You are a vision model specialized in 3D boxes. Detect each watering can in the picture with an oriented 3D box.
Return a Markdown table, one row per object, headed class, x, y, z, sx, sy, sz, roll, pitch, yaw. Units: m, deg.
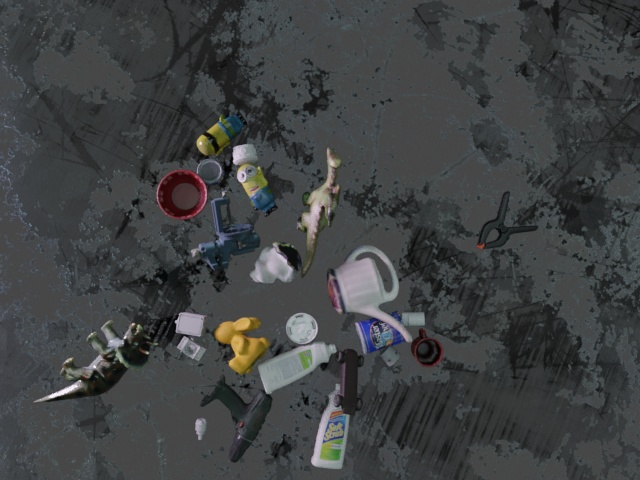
| class | x | y | z | sx | sy | sz | roll | pitch | yaw |
| --- | --- | --- | --- | --- | --- | --- | --- | --- | --- |
| watering can | 0.147 | 0.177 | 1.619 | 0.224 | 0.102 | 0.355 | -16 | 62 | 0 |

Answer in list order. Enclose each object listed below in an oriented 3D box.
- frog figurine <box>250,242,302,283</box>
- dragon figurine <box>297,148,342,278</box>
| class | x | y | z | sx | sy | sz | roll | pitch | yaw |
| --- | --- | --- | --- | --- | --- | --- | --- | --- | --- |
| frog figurine | -0.141 | 0.086 | 1.658 | 0.137 | 0.125 | 0.157 | 41 | 121 | -9 |
| dragon figurine | 0.005 | -0.081 | 1.600 | 0.122 | 0.241 | 0.413 | 10 | 84 | -8 |
